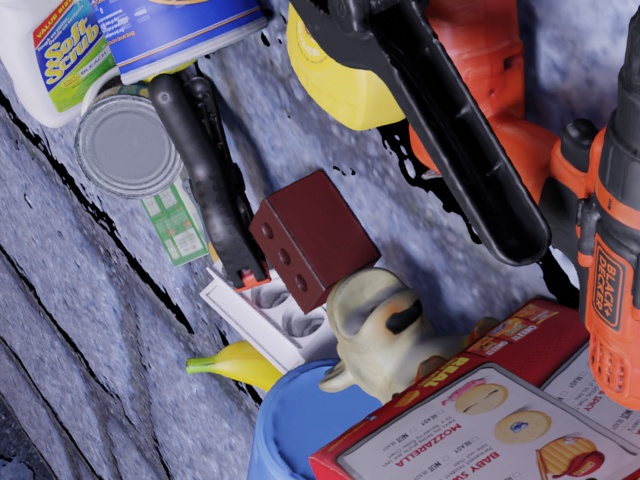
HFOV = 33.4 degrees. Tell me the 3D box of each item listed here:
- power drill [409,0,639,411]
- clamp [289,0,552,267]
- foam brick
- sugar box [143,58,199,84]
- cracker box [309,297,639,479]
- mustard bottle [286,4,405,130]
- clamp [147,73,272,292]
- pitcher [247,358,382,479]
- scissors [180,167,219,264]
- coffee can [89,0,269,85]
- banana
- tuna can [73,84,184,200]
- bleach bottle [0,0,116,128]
[{"bbox_3d":[0.098,-0.047,0.435,0.188,0.057,0.184,-123,22,-48],"label":"power drill"},{"bbox_3d":[0.024,-0.106,0.420,0.210,0.036,0.164,52,160,39],"label":"clamp"},{"bbox_3d":[-0.005,0.001,0.740,0.078,0.051,0.053,56,155,12],"label":"foam brick"},{"bbox_3d":[-0.138,-0.209,0.782,0.176,0.048,0.093,64,157,-8],"label":"sugar box"},{"bbox_3d":[0.120,0.112,0.482,0.214,0.164,0.072,16,132,58],"label":"cracker box"},{"bbox_3d":[0.024,-0.149,0.517,0.192,0.058,0.096,100,150,-53],"label":"mustard bottle"},{"bbox_3d":[-0.079,-0.046,0.771,0.120,0.039,0.171,-6,-105,-75],"label":"clamp"},{"bbox_3d":[0.014,0.189,0.800,0.145,0.149,0.243,61,162,27],"label":"pitcher"},{"bbox_3d":[-0.109,-0.029,0.951,0.202,0.016,0.096,51,153,23],"label":"scissors"},{"bbox_3d":[-0.106,-0.183,0.680,0.103,0.102,0.140,3,119,62],"label":"coffee can"},{"bbox_3d":[-0.026,0.129,0.881,0.070,0.037,0.197,-18,138,26],"label":"banana"},{"bbox_3d":[-0.145,-0.076,0.824,0.033,0.086,0.086,-89,-15,-64],"label":"tuna can"},{"bbox_3d":[-0.218,-0.171,0.832,0.068,0.102,0.251,50,172,9],"label":"bleach bottle"}]
